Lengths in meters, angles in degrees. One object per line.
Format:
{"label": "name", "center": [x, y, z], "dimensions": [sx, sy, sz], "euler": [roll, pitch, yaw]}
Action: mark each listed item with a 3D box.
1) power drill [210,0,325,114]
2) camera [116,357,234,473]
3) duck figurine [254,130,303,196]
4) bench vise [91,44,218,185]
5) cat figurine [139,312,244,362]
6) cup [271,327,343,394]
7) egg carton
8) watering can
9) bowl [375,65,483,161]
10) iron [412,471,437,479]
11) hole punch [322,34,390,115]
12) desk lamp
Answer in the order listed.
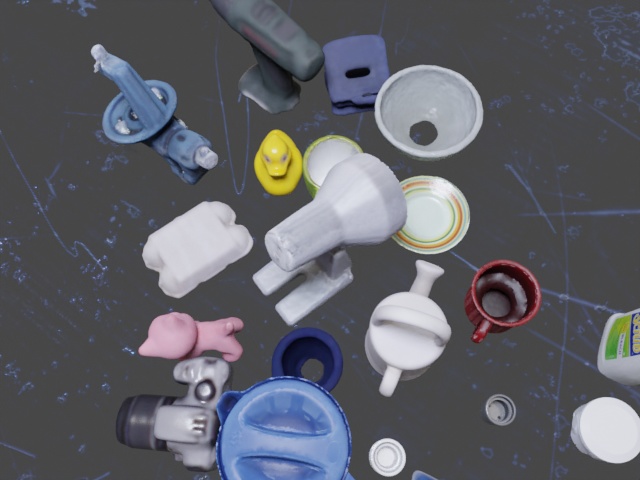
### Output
{"label": "power drill", "center": [-0.092, -0.297, 0.883], "dimensions": [0.229, 0.208, 0.076], "euler": [36, 74, 13]}
{"label": "camera", "center": [-0.190, 0.223, 0.748], "dimensions": [0.136, 0.101, 0.143], "euler": [4, 70, 3]}
{"label": "duck figurine", "center": [-0.067, -0.131, 0.886], "dimensions": [0.077, 0.086, 0.104], "euler": [-4, 69, 0]}
{"label": "bench vise", "center": [-0.236, -0.189, 0.839], "dimensions": [0.207, 0.220, 0.121], "euler": [17, 71, 7]}
{"label": "cat figurine", "center": [-0.173, 0.128, 0.774], "dimensions": [0.128, 0.118, 0.067], "euler": [-6, 69, -1]}
{"label": "cup", "center": [-0.025, 0.179, 0.765], "dimensions": [0.118, 0.095, 0.091], "euler": [-35, 72, -11]}
{"label": "egg carton", "center": [-0.180, 0.012, 0.843], "dimensions": [0.150, 0.069, 0.107], "euler": [-35, 73, -11]}
{"label": "watering can", "center": [0.112, 0.111, 0.734], "dimensions": [0.101, 0.194, 0.173], "euler": [-1, 69, 1]}
{"label": "bowl", "center": [0.168, -0.189, 0.909], "dimensions": [0.167, 0.075, 0.167], "euler": [0, 69, 1]}
{"label": "iron", "center": [0.184, 0.390, 0.657], "dimensions": [0.119, 0.141, 0.258], "euler": [-28, 71, -9]}
{"label": "hole punch", "center": [0.062, -0.268, 0.932], "dimensions": [0.108, 0.091, 0.101], "euler": [-11, 70, -3]}
{"label": "desk lamp", "center": [0.007, 0.003, 0.766], "dimensions": [0.203, 0.213, 0.117], "euler": [-38, 73, -12]}
